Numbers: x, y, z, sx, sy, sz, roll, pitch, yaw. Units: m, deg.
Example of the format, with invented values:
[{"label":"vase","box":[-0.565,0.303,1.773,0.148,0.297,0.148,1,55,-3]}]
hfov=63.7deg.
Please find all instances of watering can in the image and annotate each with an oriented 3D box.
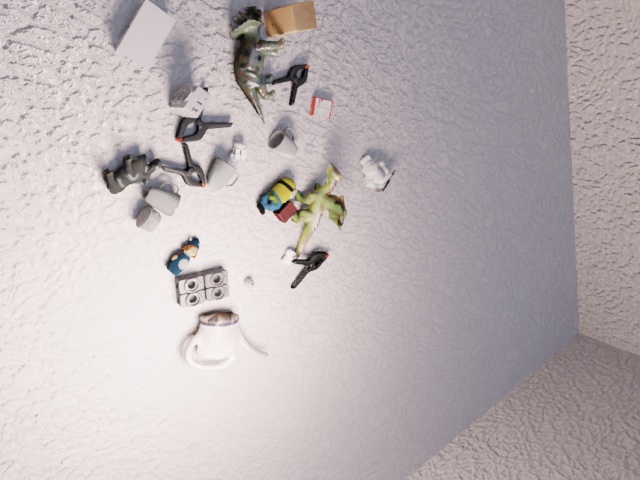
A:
[{"label":"watering can","box":[-0.350,0.381,1.976,0.348,0.104,0.223,-1,100,-35]}]

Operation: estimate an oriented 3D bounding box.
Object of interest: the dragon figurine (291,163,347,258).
[{"label":"dragon figurine","box":[0.006,-0.102,2.035,0.122,0.244,0.408,3,98,-40]}]

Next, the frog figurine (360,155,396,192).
[{"label":"frog figurine","box":[0.234,-0.291,2.251,0.159,0.122,0.137,35,89,1]}]
